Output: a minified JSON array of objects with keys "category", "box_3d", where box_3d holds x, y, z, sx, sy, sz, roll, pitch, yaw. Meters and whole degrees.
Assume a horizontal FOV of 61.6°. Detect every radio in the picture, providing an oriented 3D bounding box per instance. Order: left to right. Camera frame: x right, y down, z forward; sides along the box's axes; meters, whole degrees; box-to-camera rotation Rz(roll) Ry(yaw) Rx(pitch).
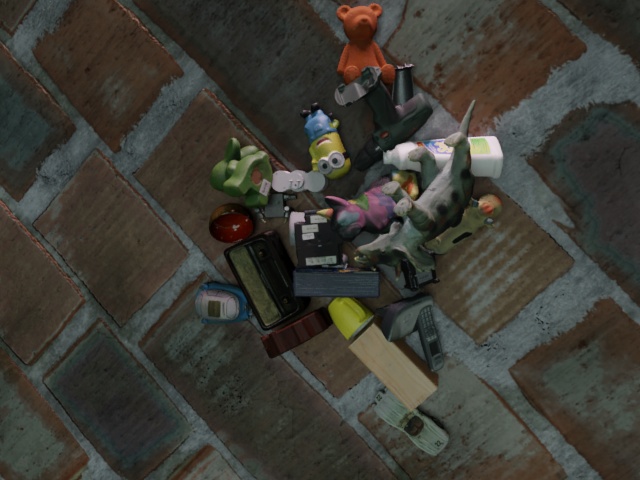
[{"category":"radio","box_3d":[-0.128,0.096,1.340,0.131,0.073,0.229,-26,95,15]}]

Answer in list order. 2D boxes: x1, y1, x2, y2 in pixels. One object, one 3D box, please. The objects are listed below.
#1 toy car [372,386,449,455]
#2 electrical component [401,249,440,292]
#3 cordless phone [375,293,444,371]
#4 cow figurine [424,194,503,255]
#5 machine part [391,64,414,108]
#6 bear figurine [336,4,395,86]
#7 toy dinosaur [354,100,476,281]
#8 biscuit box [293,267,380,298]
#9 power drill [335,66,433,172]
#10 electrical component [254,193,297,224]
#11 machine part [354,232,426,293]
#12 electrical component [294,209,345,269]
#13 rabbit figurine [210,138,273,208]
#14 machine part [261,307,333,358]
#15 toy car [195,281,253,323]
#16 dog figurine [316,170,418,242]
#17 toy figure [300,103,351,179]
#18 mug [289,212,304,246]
[{"category":"toy car","box_3d":[0.218,0.435,1.300,0.202,0.056,0.073,36,102,8]},{"category":"electrical component","box_3d":[0.215,0.046,1.192,0.075,0.048,0.119,-16,104,-18]},{"category":"cordless phone","box_3d":[0.216,0.223,1.235,0.089,0.146,0.184,-22,84,48]},{"category":"cow figurine","box_3d":[0.316,-0.037,1.200,0.195,0.127,0.085,-35,89,16]},{"category":"machine part","box_3d":[0.189,-0.337,1.247,0.084,0.039,0.138,8,108,18]},{"category":"bear figurine","box_3d":[0.101,-0.444,1.222,0.120,0.132,0.195,-2,100,-7]},{"category":"toy dinosaur","box_3d":[0.242,-0.085,1.107,0.405,0.131,0.192,-46,127,-10]},{"category":"biscuit box","box_3d":[0.038,0.098,1.255,0.203,0.059,0.062,1,97,6]},{"category":"power drill","box_3d":[0.122,-0.268,1.198,0.232,0.086,0.207,-33,128,21]},{"category":"electrical component","box_3d":[-0.111,-0.079,1.343,0.102,0.045,0.078,5,97,14]},{"category":"machine part","box_3d":[0.160,0.034,1.269,0.079,0.079,0.243,-44,84,13]},{"category":"electrical component","box_3d":[-0.003,-0.004,1.248,0.115,0.058,0.134,-3,94,-5]},{"category":"rabbit figurine","box_3d":[-0.209,-0.168,1.321,0.170,0.121,0.159,7,84,40]},{"category":"machine part","box_3d":[-0.054,0.219,1.294,0.179,0.179,0.056,-29,84,14]},{"category":"toy car","box_3d":[-0.256,0.168,1.371,0.162,0.103,0.109,6,97,15]},{"category":"dog figurine","box_3d":[0.106,-0.081,1.200,0.219,0.108,0.191,7,66,-15]},{"category":"toy figure","box_3d":[0.017,-0.233,1.282,0.082,0.089,0.180,-32,76,43]},{"category":"mug","box_3d":[-0.018,-0.015,1.309,0.107,0.081,0.109,-1,90,6]}]
